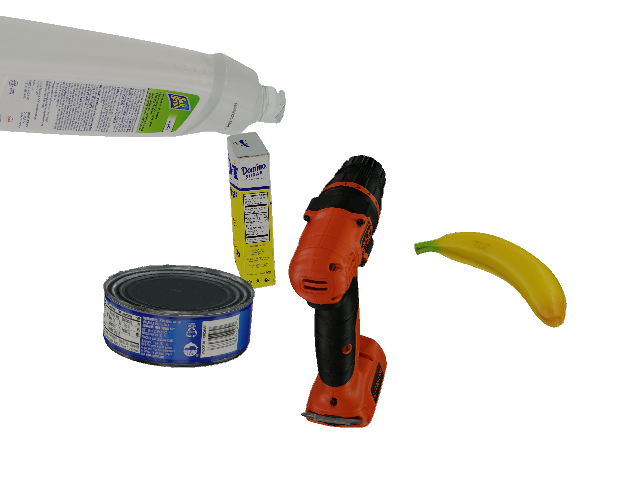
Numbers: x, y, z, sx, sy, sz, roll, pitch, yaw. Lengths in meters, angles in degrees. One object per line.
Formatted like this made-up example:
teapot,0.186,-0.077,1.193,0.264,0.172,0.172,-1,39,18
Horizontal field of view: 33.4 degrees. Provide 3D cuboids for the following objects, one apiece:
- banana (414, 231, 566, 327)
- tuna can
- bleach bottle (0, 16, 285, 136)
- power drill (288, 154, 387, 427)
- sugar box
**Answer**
banana,0.181,0.031,1.050,0.069,0.037,0.198,-36,37,-21
tuna can,-0.081,0.042,0.612,0.086,0.034,0.086,5,15,-1
bleach bottle,-0.155,-0.121,0.878,0.250,0.068,0.103,5,-30,-18
power drill,0.021,0.042,0.870,0.057,0.188,0.184,4,32,16
sugar box,-0.087,-0.038,1.331,0.048,0.176,0.093,-9,24,-11
